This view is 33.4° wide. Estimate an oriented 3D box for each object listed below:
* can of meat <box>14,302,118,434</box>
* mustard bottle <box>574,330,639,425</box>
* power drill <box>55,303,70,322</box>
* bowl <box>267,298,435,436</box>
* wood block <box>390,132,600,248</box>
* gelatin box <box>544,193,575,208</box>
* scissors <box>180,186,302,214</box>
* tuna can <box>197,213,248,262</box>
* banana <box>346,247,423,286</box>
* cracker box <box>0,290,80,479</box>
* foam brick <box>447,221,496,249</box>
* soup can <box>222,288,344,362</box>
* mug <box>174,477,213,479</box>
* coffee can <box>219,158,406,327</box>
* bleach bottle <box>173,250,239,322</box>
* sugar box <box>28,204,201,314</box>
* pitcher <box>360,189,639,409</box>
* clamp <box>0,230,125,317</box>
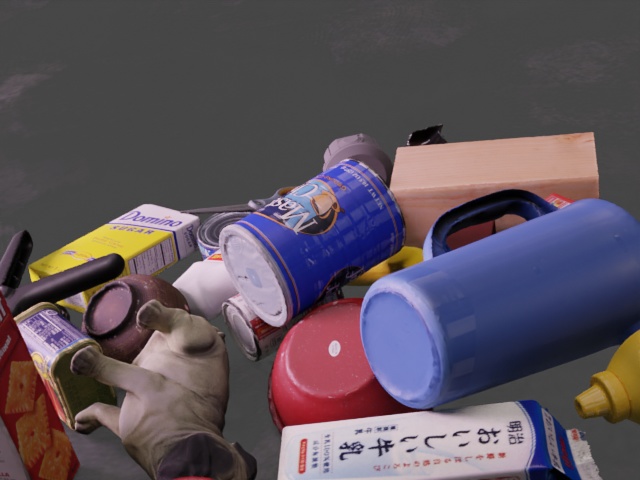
[{"bbox_3d":[-0.238,0.121,0.993,0.057,0.102,0.084,-33,40,-29],"label":"can of meat"},{"bbox_3d":[0.291,0.101,0.845,0.191,0.096,0.058,-18,33,-9],"label":"mustard bottle"},{"bbox_3d":[-0.351,0.129,1.063,0.184,0.057,0.187,-8,31,1],"label":"power drill"},{"bbox_3d":[0.022,0.107,0.919,0.162,0.055,0.162,-11,52,14],"label":"bowl"},{"bbox_3d":[0.183,-0.045,1.113,0.206,0.090,0.090,-3,34,13],"label":"wood block"},{"bbox_3d":[0.243,0.008,1.011,0.030,0.089,0.073,-31,37,-24],"label":"gelatin box"},{"bbox_3d":[-0.050,-0.029,1.174,0.096,0.016,0.201,28,27,31],"label":"scissors"},{"bbox_3d":[-0.094,-0.001,1.191,0.086,0.034,0.086,-9,32,5],"label":"tuna can"},{"bbox_3d":[0.066,0.031,1.045,0.069,0.037,0.198,-31,14,-32],"label":"banana"},{"bbox_3d":[-0.315,0.134,0.893,0.164,0.214,0.072,-1,35,17],"label":"cracker box"},{"bbox_3d":[0.147,0.021,1.059,0.051,0.053,0.078,-1,36,18],"label":"foam brick"},{"bbox_3d":[-0.035,0.066,1.037,0.102,0.068,0.069,-28,36,-22],"label":"soup can"},{"bbox_3d":[-0.083,0.232,0.786,0.117,0.081,0.093,-18,33,-9],"label":"mug"},{"bbox_3d":[-0.006,0.001,0.979,0.140,0.103,0.103,-31,37,-24],"label":"coffee can"},{"bbox_3d":[-0.055,0.017,1.102,0.250,0.068,0.103,-33,21,-13],"label":"bleach bottle"},{"bbox_3d":[-0.222,0.017,1.179,0.093,0.048,0.175,14,35,36],"label":"sugar box"},{"bbox_3d":[0.151,0.046,0.887,0.242,0.145,0.149,-15,13,-32],"label":"pitcher"},{"bbox_3d":[-0.303,0.062,1.051,0.165,0.036,0.209,5,39,33],"label":"clamp"}]
